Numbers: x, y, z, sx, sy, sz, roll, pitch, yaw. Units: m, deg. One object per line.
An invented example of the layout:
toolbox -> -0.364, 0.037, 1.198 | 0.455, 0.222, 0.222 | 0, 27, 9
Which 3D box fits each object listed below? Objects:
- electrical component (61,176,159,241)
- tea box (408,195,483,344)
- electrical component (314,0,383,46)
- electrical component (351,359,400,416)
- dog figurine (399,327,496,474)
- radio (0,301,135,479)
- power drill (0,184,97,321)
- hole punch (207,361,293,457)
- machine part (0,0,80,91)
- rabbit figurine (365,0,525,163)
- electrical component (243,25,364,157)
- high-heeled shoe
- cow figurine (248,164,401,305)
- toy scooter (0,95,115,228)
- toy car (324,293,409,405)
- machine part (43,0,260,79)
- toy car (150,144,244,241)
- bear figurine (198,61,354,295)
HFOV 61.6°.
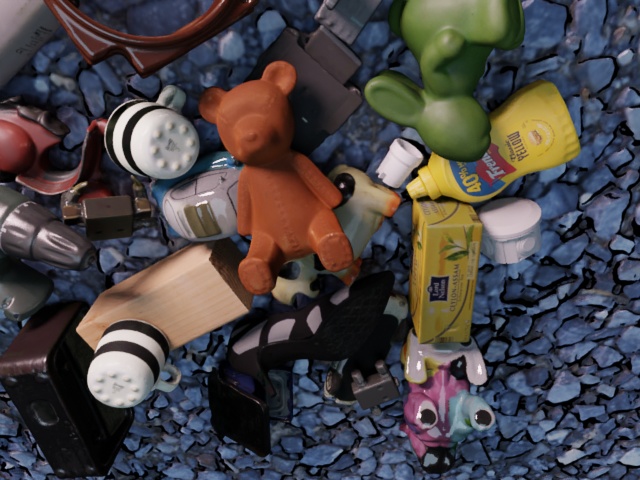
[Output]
electrical component -> -0.241, -0.035, 0.619 | 0.102, 0.045, 0.078 | -10, 160, -18
tea box -> 0.152, 0.035, 0.673 | 0.068, 0.098, 0.169 | -3, 116, 1
electrical component -> 0.033, -0.234, 0.520 | 0.048, 0.119, 0.075 | 31, 111, -15
electrical component -> 0.080, 0.207, 0.748 | 0.063, 0.021, 0.093 | -22, 121, 6
dog figurine -> 0.166, 0.232, 0.781 | 0.109, 0.191, 0.219 | -3, 152, -1
radio -> -0.346, 0.214, 0.752 | 0.073, 0.131, 0.229 | -9, 117, 6
power drill -> -0.363, 0.016, 0.623 | 0.232, 0.086, 0.207 | 29, 147, -1
hole punch -> -0.101, 0.237, 0.799 | 0.116, 0.092, 0.142 | 17, 125, 26
machine part -> -0.334, -0.214, 0.557 | 0.243, 0.079, 0.079 | -35, 112, 16
rabbit figurine -> 0.127, -0.161, 0.549 | 0.159, 0.121, 0.170 | 0, 108, 15
electrical component -> -0.019, -0.166, 0.591 | 0.115, 0.058, 0.134 | 36, 113, -19
high-heeled shoe -> -0.019, 0.101, 0.720 | 0.249, 0.145, 0.086 | -41, 128, 1
cow figurine -> -0.001, -0.002, 0.657 | 0.127, 0.085, 0.194 | 33, 106, 3
toy scooter -> -0.306, -0.105, 0.616 | 0.184, 0.075, 0.135 | 32, 114, -19
toy car -> 0.064, 0.157, 0.763 | 0.073, 0.056, 0.201 | 13, 119, -13
machine part -> -0.164, -0.269, 0.485 | 0.201, 0.087, 0.200 | -34, 114, -6
toy car -> -0.124, -0.047, 0.630 | 0.162, 0.103, 0.109 | -14, 116, 5
bear figurine -> -0.046, -0.066, 0.537 | 0.120, 0.132, 0.195 | -15, 115, 6
